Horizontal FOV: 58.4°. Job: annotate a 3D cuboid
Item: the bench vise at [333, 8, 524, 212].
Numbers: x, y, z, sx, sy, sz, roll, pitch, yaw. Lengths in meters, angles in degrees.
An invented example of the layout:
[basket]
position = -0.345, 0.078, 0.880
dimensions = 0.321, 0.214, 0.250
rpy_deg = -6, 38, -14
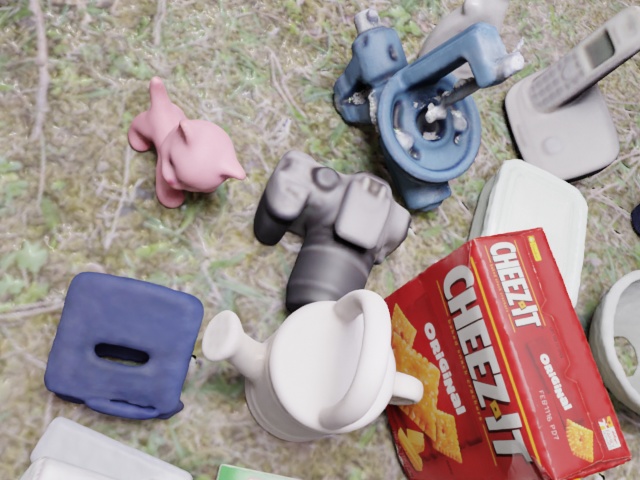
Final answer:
[bench vise]
position = 0.091, -0.150, 0.558
dimensions = 0.207, 0.219, 0.122
rpy_deg = 47, 63, 4

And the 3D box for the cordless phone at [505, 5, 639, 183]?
[cordless phone]
position = 0.306, -0.158, 0.652
dimensions = 0.094, 0.185, 0.147
rpy_deg = -8, 71, -21

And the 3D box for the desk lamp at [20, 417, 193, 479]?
[desk lamp]
position = -0.111, 0.192, 0.355
dimensions = 0.203, 0.213, 0.118
rpy_deg = 27, 63, -6

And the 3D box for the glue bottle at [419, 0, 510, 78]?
[glue bottle]
position = 0.182, -0.250, 0.655
dimensions = 0.078, 0.173, 0.037
rpy_deg = 18, 64, -10

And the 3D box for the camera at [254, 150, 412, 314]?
[camera]
position = 0.005, 0.002, 0.534
dimensions = 0.143, 0.100, 0.137
rpy_deg = 24, 63, -8

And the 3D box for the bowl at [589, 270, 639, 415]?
[bowl]
position = 0.352, 0.120, 0.617
dimensions = 0.168, 0.074, 0.167
rpy_deg = 7, 67, -16

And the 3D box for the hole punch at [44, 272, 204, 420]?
[hole punch]
position = -0.151, 0.087, 0.453
dimensions = 0.109, 0.091, 0.101
rpy_deg = 15, 65, -12

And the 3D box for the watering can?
[watering can]
position = -0.001, 0.099, 0.440
dimensions = 0.173, 0.194, 0.101
rpy_deg = -5, 70, -20

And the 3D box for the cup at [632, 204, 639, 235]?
[cup]
position = 0.444, -0.034, 0.698
dimensions = 0.118, 0.095, 0.092
rpy_deg = 13, 65, -13

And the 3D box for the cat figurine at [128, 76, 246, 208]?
[cat figurine]
position = -0.122, -0.088, 0.519
dimensions = 0.067, 0.117, 0.128
rpy_deg = -27, 79, -25
